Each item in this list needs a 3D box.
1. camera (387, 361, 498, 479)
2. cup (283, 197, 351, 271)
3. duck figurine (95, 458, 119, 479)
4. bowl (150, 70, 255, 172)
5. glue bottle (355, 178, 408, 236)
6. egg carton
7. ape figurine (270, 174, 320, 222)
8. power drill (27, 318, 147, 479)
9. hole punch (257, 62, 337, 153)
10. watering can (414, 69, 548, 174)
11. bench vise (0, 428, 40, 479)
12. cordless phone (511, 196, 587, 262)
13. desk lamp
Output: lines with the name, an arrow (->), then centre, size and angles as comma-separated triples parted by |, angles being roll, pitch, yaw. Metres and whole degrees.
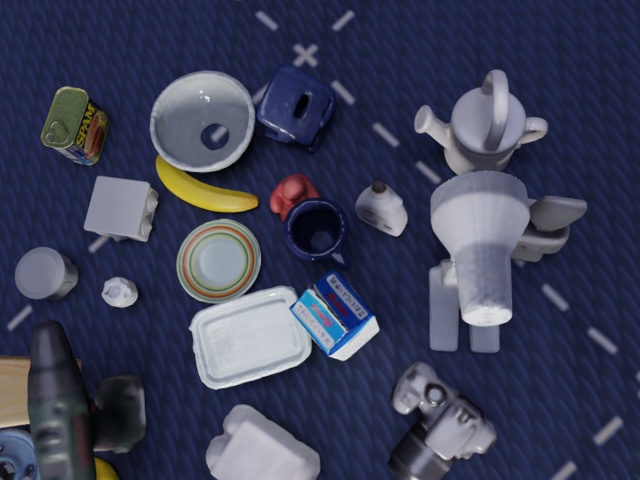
camera -> 0.140, 0.253, 0.752 | 0.143, 0.101, 0.137 | 40, 84, 14
cup -> 0.008, 0.003, 0.829 | 0.092, 0.095, 0.117 | -39, 76, -3
duck figurine -> -0.330, 0.350, 0.792 | 0.104, 0.086, 0.077 | 39, 84, 14
bowl -> -0.176, -0.176, 0.902 | 0.167, 0.075, 0.167 | -1, 77, 6
glue bottle -> 0.084, -0.052, 0.792 | 0.078, 0.173, 0.037 | 28, 82, 12
egg carton -> -0.079, 0.303, 0.782 | 0.150, 0.069, 0.107 | 30, 82, 12
ape figurine -> -0.037, -0.068, 0.852 | 0.077, 0.092, 0.076 | 16, 79, 10
power drill -> -0.308, 0.226, 0.755 | 0.075, 0.208, 0.229 | -10, 76, 5
hole punch -> -0.032, -0.205, 0.884 | 0.101, 0.091, 0.109 | 22, 80, 11
watering can -> 0.222, -0.158, 0.790 | 0.173, 0.194, 0.101 | -19, 75, 2
bench vise -> -0.433, 0.345, 0.736 | 0.121, 0.220, 0.207 | 8, 78, 9
cordless phone -> 0.266, -0.038, 0.762 | 0.147, 0.185, 0.094 | 6, 78, 8
desk lamp -> 0.201, 0.038, 0.737 | 0.118, 0.214, 0.203 | 0, 77, 7
